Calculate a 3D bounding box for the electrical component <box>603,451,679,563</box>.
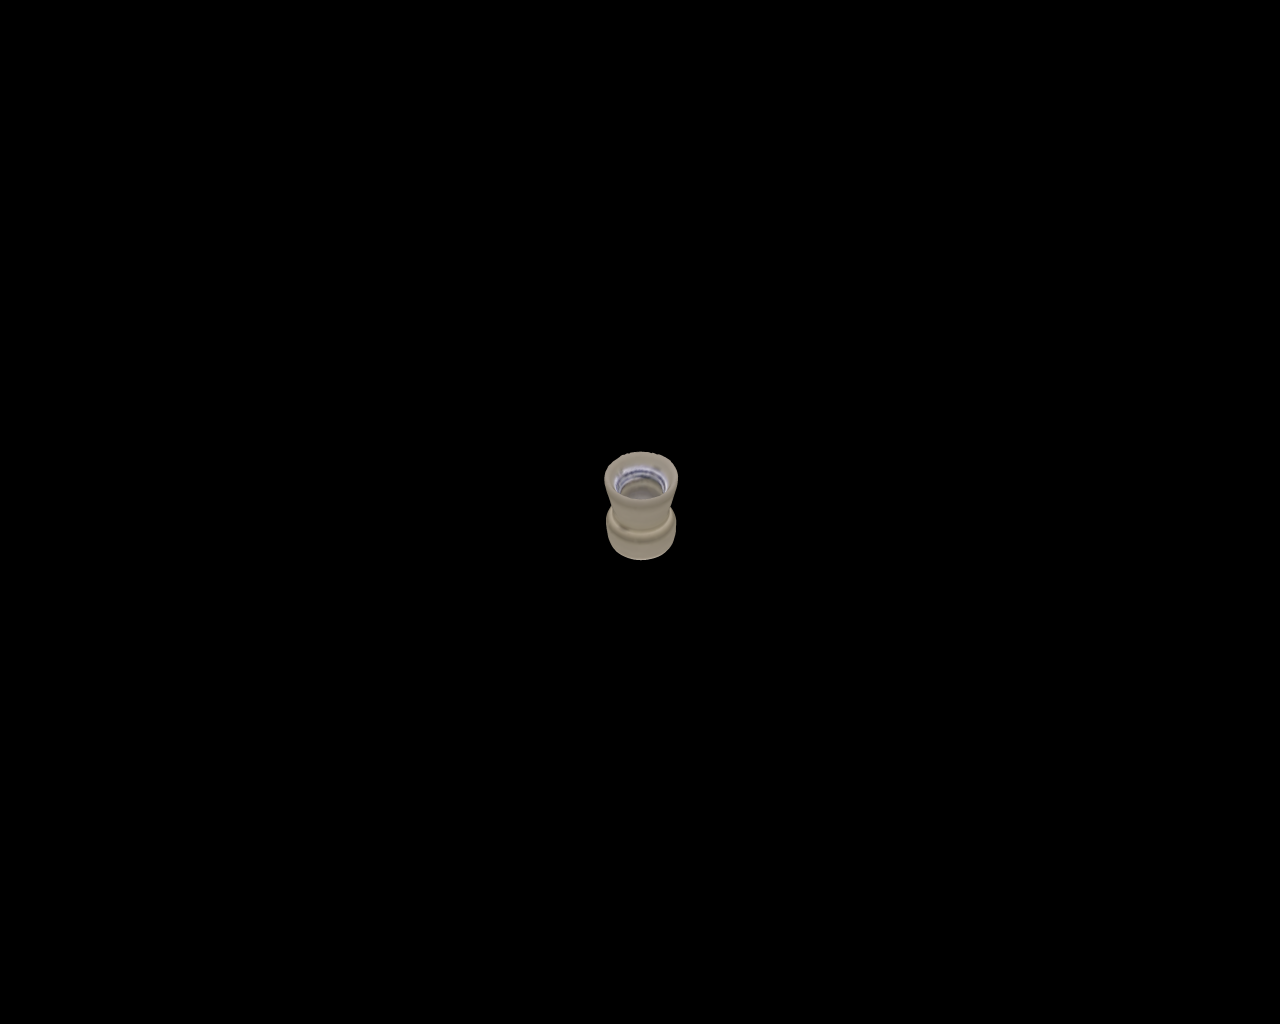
[{"bbox_3d":[0.001,-0.003,0.650,0.045,0.055,0.045,0,45,0],"label":"electrical component"}]
